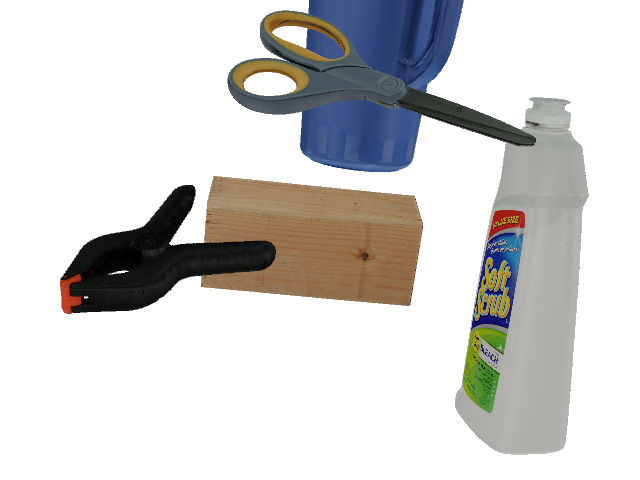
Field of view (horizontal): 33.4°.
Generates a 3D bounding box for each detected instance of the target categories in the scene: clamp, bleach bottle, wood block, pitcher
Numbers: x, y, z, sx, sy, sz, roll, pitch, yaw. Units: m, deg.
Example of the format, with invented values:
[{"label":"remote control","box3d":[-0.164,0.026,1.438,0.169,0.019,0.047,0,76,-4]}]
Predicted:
[{"label":"clamp","box3d":[-0.135,0.007,0.851,0.171,0.039,0.120,-17,36,-30]},{"label":"bleach bottle","box3d":[0.150,0.022,0.776,0.068,0.251,0.103,0,15,-12]},{"label":"wood block","box3d":[-0.010,0.000,1.062,0.206,0.091,0.090,6,21,-3]},{"label":"pitcher","box3d":[0.053,-0.187,0.971,0.145,0.243,0.149,8,14,6]}]

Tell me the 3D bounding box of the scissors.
[{"label":"scissors","box3d":[0.024,-0.085,0.658,0.096,0.016,0.202,-38,57,-23]}]
